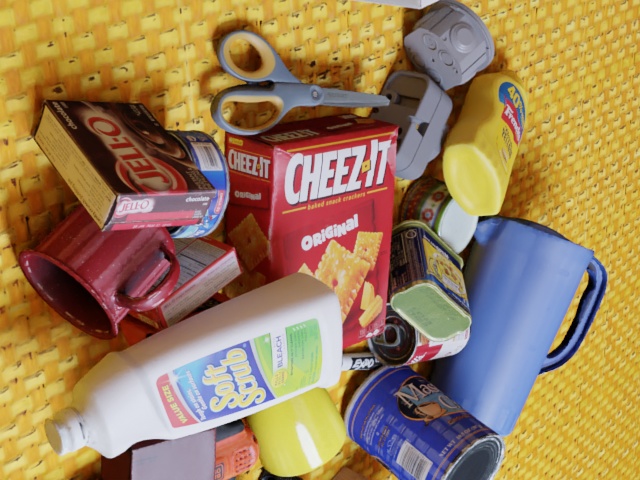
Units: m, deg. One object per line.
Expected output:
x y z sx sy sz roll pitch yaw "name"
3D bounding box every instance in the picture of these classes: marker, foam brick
0.039 0.128 1.122 0.120 0.020 0.020 5 101 -49 "marker"
-0.128 0.170 0.852 0.078 0.051 0.053 -8 111 -35 "foam brick"

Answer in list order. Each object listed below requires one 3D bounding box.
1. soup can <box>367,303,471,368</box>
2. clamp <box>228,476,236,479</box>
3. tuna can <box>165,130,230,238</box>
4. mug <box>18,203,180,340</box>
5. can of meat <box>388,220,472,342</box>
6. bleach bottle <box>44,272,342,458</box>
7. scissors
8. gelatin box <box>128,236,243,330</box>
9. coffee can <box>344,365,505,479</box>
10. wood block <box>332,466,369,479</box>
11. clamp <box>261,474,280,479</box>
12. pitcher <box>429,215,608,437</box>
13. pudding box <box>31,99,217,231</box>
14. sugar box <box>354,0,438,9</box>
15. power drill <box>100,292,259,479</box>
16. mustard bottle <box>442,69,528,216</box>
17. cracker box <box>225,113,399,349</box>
0.107 0.097 1.148 0.102 0.069 0.068 -4 108 -48 "soup can"
-0.135 0.333 0.998 0.209 0.036 0.164 -42 132 -33 "clamp"
-0.111 -0.044 0.836 0.033 0.086 0.086 -4 108 -46 "tuna can"
-0.154 0.017 0.794 0.081 0.117 0.093 -51 140 -29 "mug"
0.107 0.043 1.077 0.102 0.058 0.084 40 30 -37 "can of meat"
-0.095 0.109 0.831 0.250 0.068 0.102 -22 124 -36 "bleach bottle"
-0.018 -0.144 0.929 0.201 0.016 0.096 -22 101 -40 "scissors"
-0.120 0.031 0.866 0.089 0.073 0.030 -40 131 -31 "gelatin box"
0.108 0.208 1.123 0.102 0.140 0.103 -27 135 -31 "coffee can"
0.085 0.333 1.110 0.090 0.206 0.090 -44 133 -28 "wood block"
-0.081 0.314 0.999 0.120 0.039 0.171 -17 117 -41 "clamp"
0.219 0.099 1.222 0.144 0.149 0.243 10 101 -64 "pitcher"
-0.143 -0.055 0.775 0.089 0.114 0.039 -5 132 -48 "pudding box"
0.112 -0.263 0.990 0.175 0.093 0.048 -29 124 -38 "sugar box"
-0.132 0.144 0.914 0.184 0.057 0.188 -16 119 -40 "power drill"
0.180 -0.119 1.123 0.096 0.058 0.191 63 36 -34 "mustard bottle"
-0.006 0.001 0.981 0.163 0.072 0.214 -15 115 -44 "cracker box"
